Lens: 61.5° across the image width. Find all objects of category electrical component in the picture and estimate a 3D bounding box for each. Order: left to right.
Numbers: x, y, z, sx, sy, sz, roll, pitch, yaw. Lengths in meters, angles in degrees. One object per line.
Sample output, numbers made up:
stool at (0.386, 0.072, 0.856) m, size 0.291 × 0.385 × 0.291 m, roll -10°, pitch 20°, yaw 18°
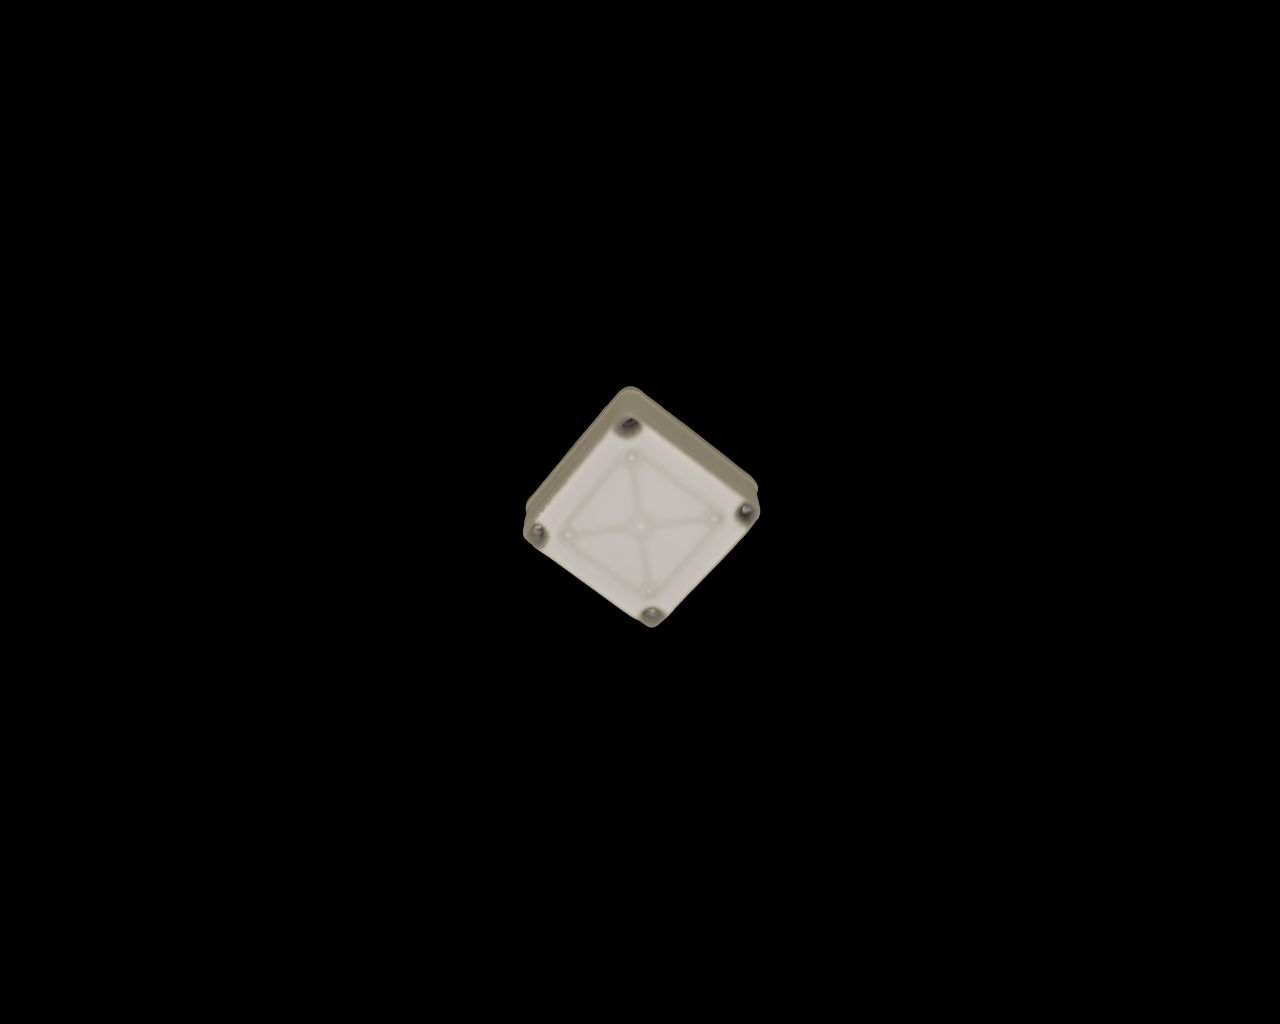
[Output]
electrical component at (0.001, -0.003, 0.650) m, size 0.108 × 0.108 × 0.056 m, roll 37°, pitch 19°, yaw -15°
